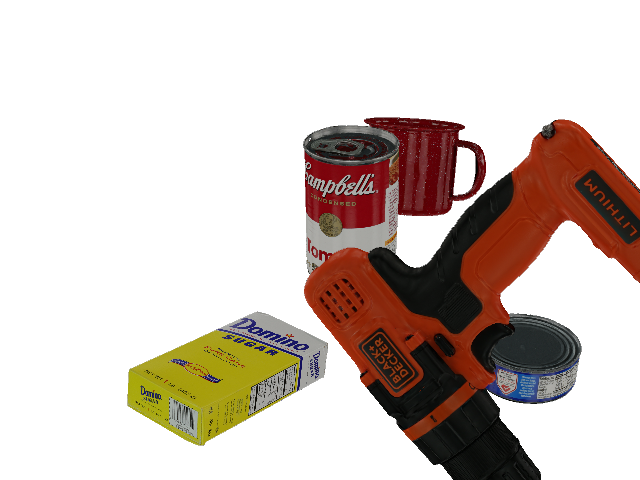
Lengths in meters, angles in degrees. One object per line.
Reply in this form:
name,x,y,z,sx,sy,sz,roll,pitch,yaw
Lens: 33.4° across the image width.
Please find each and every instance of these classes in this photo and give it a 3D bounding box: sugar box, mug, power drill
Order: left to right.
sugar box,-0.082,0.122,0.986,0.093,0.048,0.175,22,30,32
mug,0.095,-0.067,0.984,0.117,0.081,0.093,8,12,21
power drill,0.108,0.041,0.586,0.188,0.184,0.057,-41,-4,15

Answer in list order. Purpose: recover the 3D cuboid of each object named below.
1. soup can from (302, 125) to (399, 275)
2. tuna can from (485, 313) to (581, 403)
soup can,0.022,-0.024,0.773,0.068,0.102,0.068,-1,27,0
tuna can,0.167,0.096,0.870,0.086,0.034,0.086,1,28,-1
